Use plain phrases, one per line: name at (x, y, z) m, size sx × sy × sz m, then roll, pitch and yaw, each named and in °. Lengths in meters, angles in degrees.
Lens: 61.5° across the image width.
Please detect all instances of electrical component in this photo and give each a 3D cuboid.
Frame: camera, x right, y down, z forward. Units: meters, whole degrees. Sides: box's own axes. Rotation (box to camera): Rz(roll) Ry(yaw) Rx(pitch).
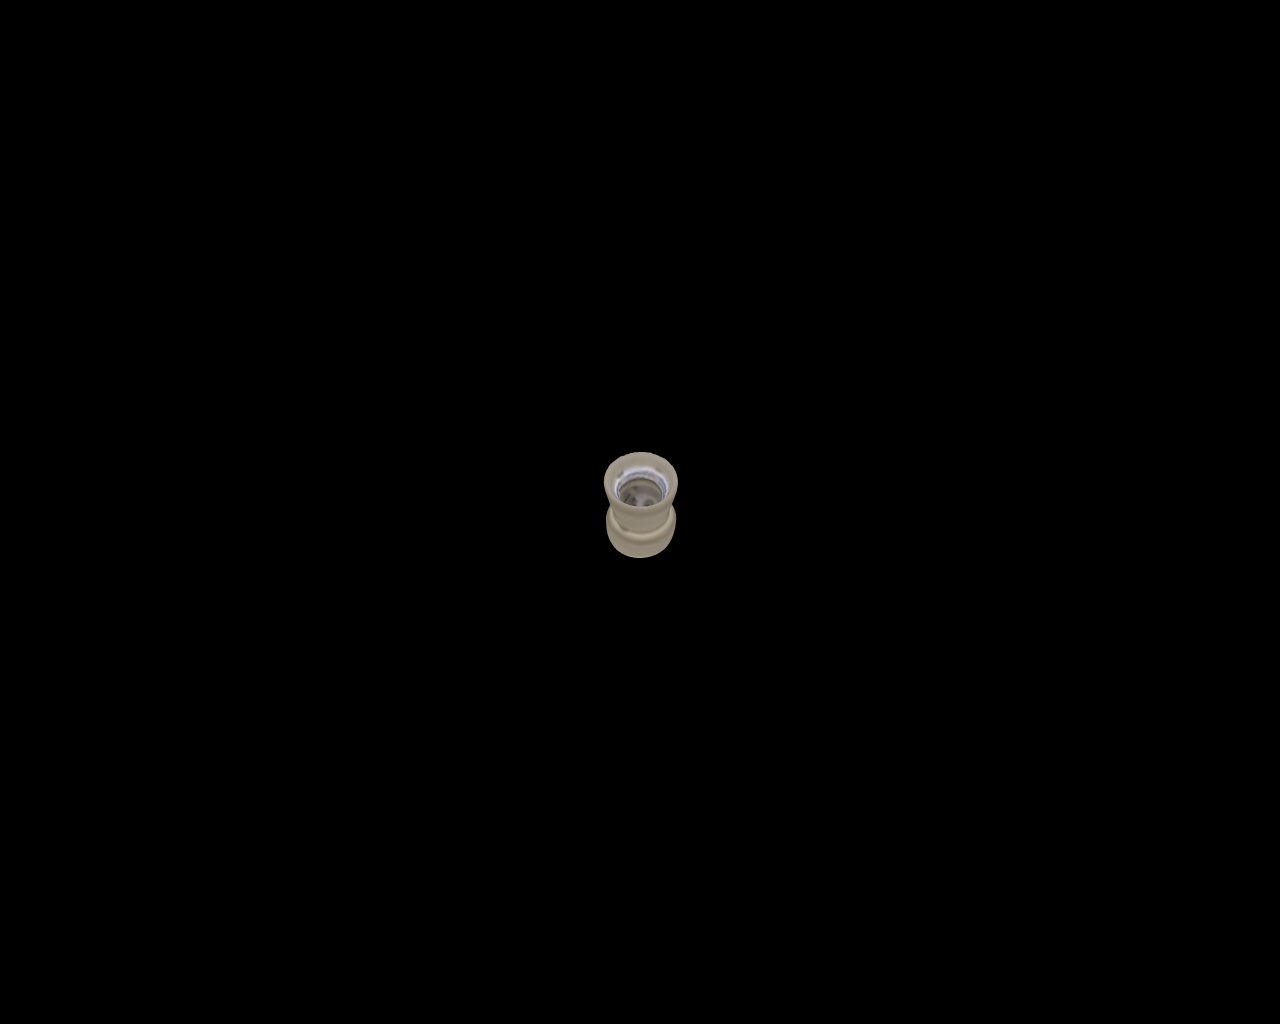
electrical component at (0.001, -0.003, 0.650) m, size 0.045 × 0.045 × 0.055 m, roll 0°, pitch -38°, yaw 0°
